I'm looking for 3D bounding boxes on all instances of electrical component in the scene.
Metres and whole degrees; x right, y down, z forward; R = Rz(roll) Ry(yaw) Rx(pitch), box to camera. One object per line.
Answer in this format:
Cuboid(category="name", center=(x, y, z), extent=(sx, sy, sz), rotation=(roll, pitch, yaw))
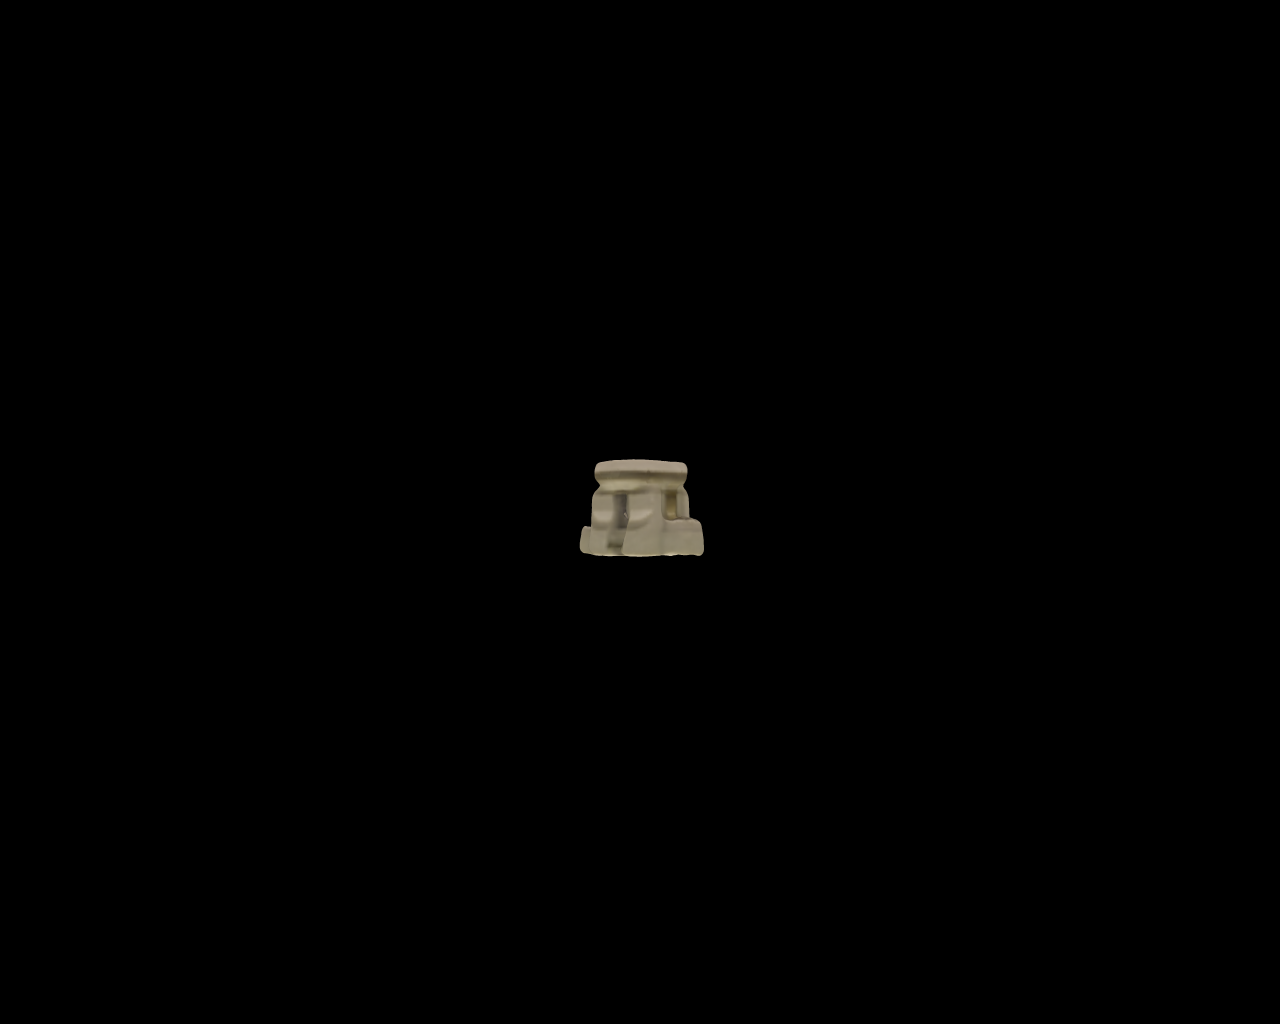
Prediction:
Cuboid(category="electrical component", center=(0.001, -0.003, 0.650), extent=(0.078, 0.057, 0.058), rotation=(-1, -2, 34))
